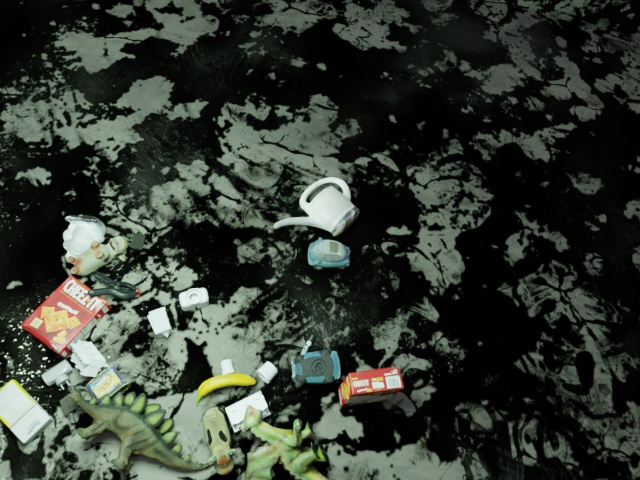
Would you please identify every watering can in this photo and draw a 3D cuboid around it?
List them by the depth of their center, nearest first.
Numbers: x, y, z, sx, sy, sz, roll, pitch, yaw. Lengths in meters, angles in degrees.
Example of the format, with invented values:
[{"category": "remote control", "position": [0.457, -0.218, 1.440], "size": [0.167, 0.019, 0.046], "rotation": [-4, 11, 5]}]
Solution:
[{"category": "watering can", "position": [0.006, -0.099, 1.970], "size": [0.353, 0.226, 0.102], "rotation": [-44, -12, -25]}]

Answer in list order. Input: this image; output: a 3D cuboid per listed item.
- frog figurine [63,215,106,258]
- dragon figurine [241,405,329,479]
[{"category": "frog figurine", "position": [-0.831, -0.004, 1.814], "size": [0.137, 0.158, 0.123], "rotation": [5, 9, -15]}, {"category": "dragon figurine", "position": [-0.108, 0.683, 1.564], "size": [0.243, 0.412, 0.122], "rotation": [-26, -4, -2]}]
